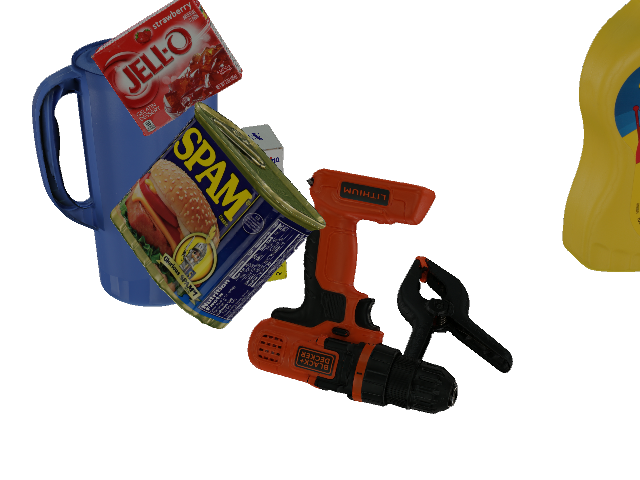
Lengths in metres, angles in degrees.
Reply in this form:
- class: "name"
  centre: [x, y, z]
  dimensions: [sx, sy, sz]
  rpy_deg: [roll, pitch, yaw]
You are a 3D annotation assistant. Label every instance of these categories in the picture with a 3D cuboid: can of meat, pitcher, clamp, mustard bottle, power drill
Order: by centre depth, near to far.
- class: "can of meat"
  centre: [-0.061, -0.014, 0.599]
  dimensions: [0.102, 0.084, 0.057]
  rpy_deg: [49, 12, 35]
- class: "mustard bottle"
  centre: [0.195, -0.078, 0.611]
  dimensions: [0.096, 0.192, 0.058]
  rpy_deg: [-8, 29, -12]
- class: "power drill"
  centre: [0.041, 0.042, 0.899]
  dimensions: [0.184, 0.187, 0.057]
  rpy_deg: [13, -1, 16]
- class: "pitcher"
  centre: [-0.170, -0.062, 1.004]
  dimensions: [0.149, 0.243, 0.144]
  rpy_deg: [9, 27, 12]
- class: "clamp"
  centre: [0.139, 0.086, 1.155]
  dimensions: [0.120, 0.171, 0.039]
  rpy_deg: [4, -44, -7]

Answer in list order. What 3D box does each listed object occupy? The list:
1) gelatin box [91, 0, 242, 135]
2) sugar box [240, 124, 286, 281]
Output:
- class: "gelatin box"
  centre: [-0.114, -0.132, 0.798]
  dimensions: [0.089, 0.073, 0.030]
  rpy_deg: [-30, 20, 9]
- class: "sugar box"
  centre: [-0.072, -0.046, 1.326]
  dimensions: [0.048, 0.176, 0.093]
  rpy_deg: [-9, 25, -11]
